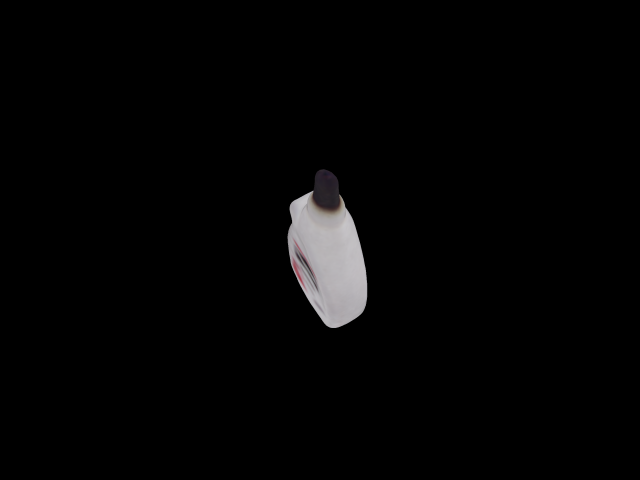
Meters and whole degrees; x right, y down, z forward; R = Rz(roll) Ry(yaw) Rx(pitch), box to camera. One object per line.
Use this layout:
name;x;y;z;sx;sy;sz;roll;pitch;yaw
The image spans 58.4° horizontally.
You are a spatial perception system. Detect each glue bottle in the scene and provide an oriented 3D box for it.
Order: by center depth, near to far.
glue bottle;0.004;0.001;0.400;0.037;0.173;0.078;-30;67;-14
